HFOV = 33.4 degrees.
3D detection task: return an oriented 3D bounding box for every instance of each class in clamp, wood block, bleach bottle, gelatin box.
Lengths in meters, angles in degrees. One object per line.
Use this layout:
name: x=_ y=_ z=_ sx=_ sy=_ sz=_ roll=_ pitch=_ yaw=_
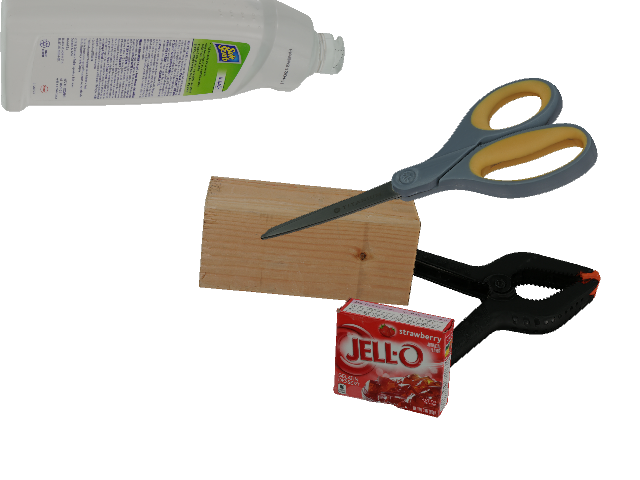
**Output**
clamp: x=0.165 y=0.061 z=1.010 sx=0.210 sy=0.164 sz=0.036 roll=-2 pitch=-44 yaw=-4
wood block: x=-0.013 y=0.000 z=1.061 sx=0.206 sy=0.091 sz=0.090 roll=6 pitch=21 yaw=-3
bleach bottle: x=-0.108 y=-0.141 z=0.797 sx=0.250 sy=0.068 sz=0.103 roll=1 pitch=-34 yaw=-15
gelatin box: x=0.055 y=0.090 z=0.820 sx=0.089 sy=0.073 sz=0.030 roll=11 pitch=23 yaw=21

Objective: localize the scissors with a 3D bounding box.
scissors: x=0.063 y=-0.049 z=0.639 sx=0.202 sy=0.096 sz=0.016 roll=-8 pitch=-42 yaw=23
